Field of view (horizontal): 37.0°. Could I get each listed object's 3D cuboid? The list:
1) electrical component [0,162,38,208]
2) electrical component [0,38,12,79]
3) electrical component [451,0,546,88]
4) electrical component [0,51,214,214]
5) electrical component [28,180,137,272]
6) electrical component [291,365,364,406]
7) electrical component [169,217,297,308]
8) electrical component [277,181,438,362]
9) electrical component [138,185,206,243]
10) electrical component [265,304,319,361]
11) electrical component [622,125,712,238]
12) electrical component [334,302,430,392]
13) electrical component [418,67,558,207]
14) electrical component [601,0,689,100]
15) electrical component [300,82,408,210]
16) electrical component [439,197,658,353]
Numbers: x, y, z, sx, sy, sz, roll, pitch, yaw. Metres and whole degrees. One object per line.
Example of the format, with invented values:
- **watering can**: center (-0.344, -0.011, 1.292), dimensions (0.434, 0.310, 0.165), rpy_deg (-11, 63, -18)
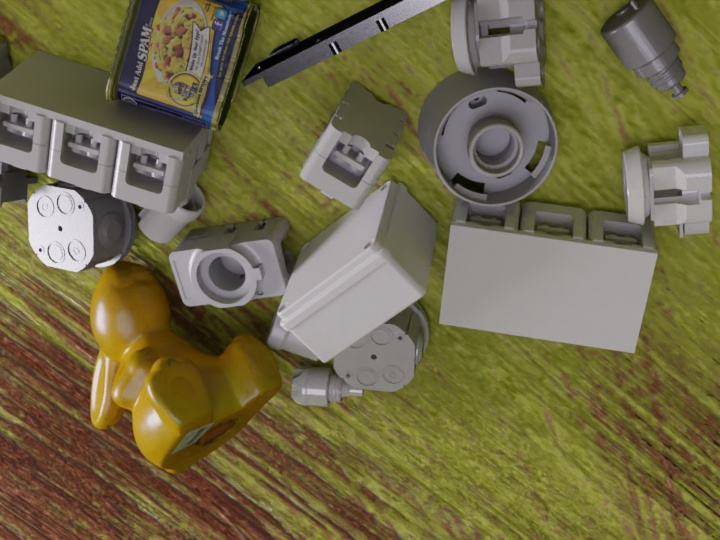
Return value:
- **electrical component**: center (-0.295, -0.085, 0.863), dimensions (0.042, 0.081, 0.063), rpy_deg (8, 99, 7)
- **electrical component**: center (-0.336, -0.135, 0.818), dimensions (0.109, 0.108, 0.056), rpy_deg (3, 123, 11)
- **electrical component**: center (0.095, -0.164, 0.738), dimensions (0.057, 0.058, 0.078), rpy_deg (-2, 97, 17)
- **electrical component**: center (-0.196, -0.102, 0.818), dimensions (0.150, 0.089, 0.061), rpy_deg (18, 122, 1)
- **electrical component**: center (-0.227, -0.038, 0.874), dimensions (0.080, 0.051, 0.080), rpy_deg (8, 107, 26)
- **electrical component**: center (-0.027, 0.102, 0.936), dimensions (0.061, 0.035, 0.035), rpy_deg (4, 121, 7)
- **electrical component**: center (-0.102, -0.005, 0.874), dimensions (0.089, 0.055, 0.050), rpy_deg (-7, 114, 16)
- **electrical component**: center (0.000, 0.000, 0.827), dimensions (0.109, 0.108, 0.056), rpy_deg (-36, 110, 27)
- **electrical component**: center (-0.154, -0.049, 0.872), dimensions (0.040, 0.040, 0.046), rpy_deg (40, 125, -12)
- **electrical component**: center (-0.052, 0.053, 0.910), dimensions (0.046, 0.040, 0.040), rpy_deg (21, 122, -7)
- **electrical component**: center (0.220, -0.062, 0.774), dimensions (0.057, 0.058, 0.078), rpy_deg (-4, 119, 11)
- **electrical component**: center (0.016, 0.058, 0.891), dimensions (0.080, 0.051, 0.080), rpy_deg (5, 121, 9)
- **electrical component**: center (0.095, -0.097, 0.790), dimensions (0.099, 0.064, 0.099), rpy_deg (-1, 115, -2)
- **electrical component**: center (0.199, -0.150, 0.736), dimensions (0.040, 0.040, 0.078), rpy_deg (-32, 109, 26)
- **electrical component**: center (-0.005, -0.089, 0.786), dimensions (0.050, 0.089, 0.055), rpy_deg (31, 121, -7)
- **electrical component**: center (0.142, 0.000, 0.823), dimensions (0.150, 0.061, 0.089), rpy_deg (8, 121, 7)
